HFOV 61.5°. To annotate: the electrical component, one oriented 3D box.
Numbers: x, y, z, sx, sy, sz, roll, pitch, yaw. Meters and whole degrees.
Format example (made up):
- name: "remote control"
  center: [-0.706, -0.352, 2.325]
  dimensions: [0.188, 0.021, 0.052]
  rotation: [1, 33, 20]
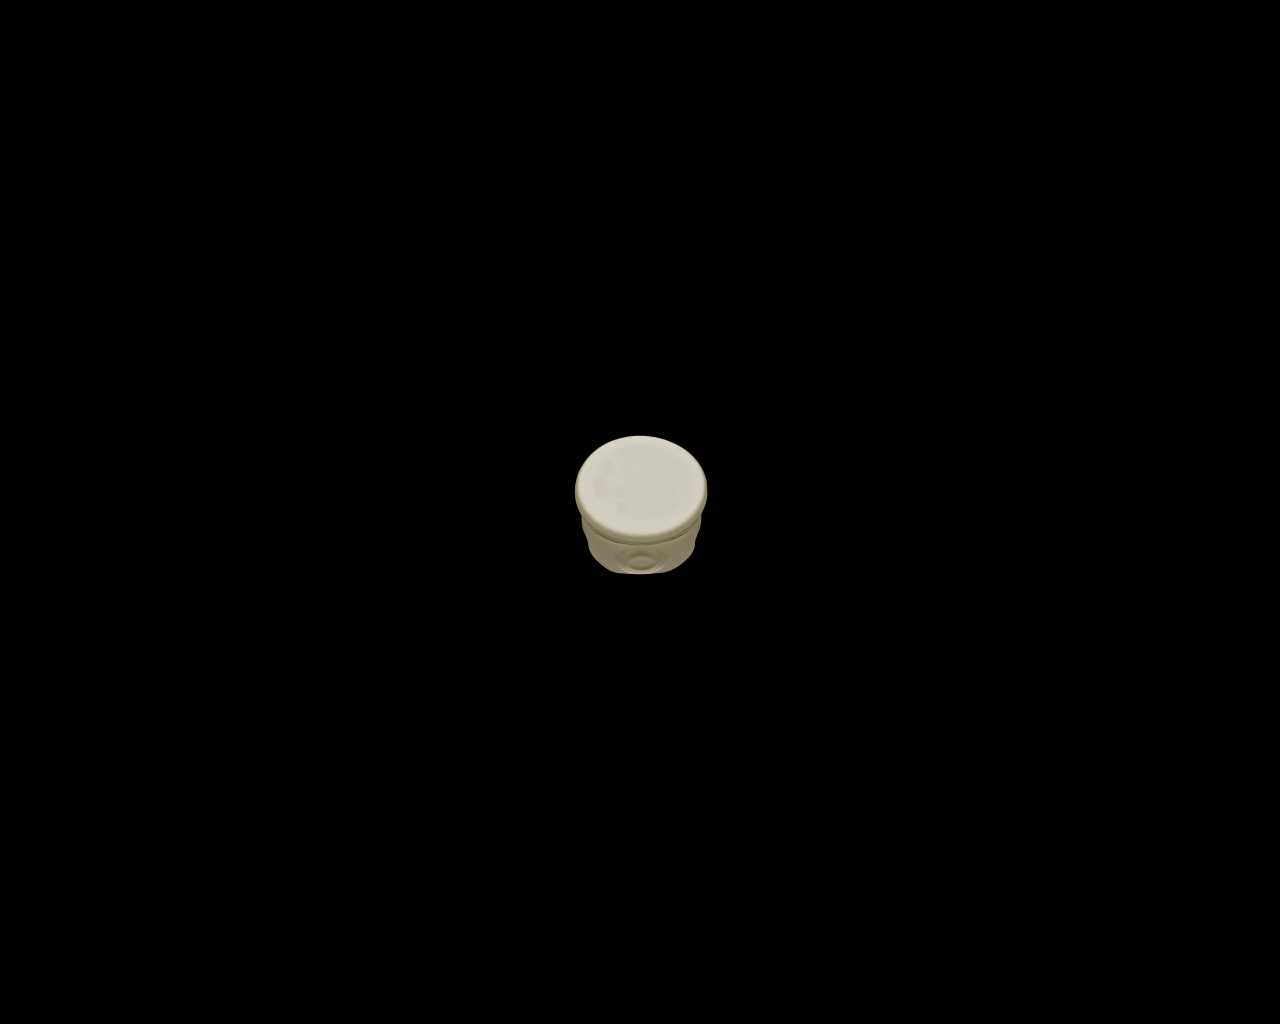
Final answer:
- name: "electrical component"
  center: [0.001, -0.003, 0.650]
  dimensions: [0.080, 0.080, 0.050]
  rotation: [0, -37, 0]
